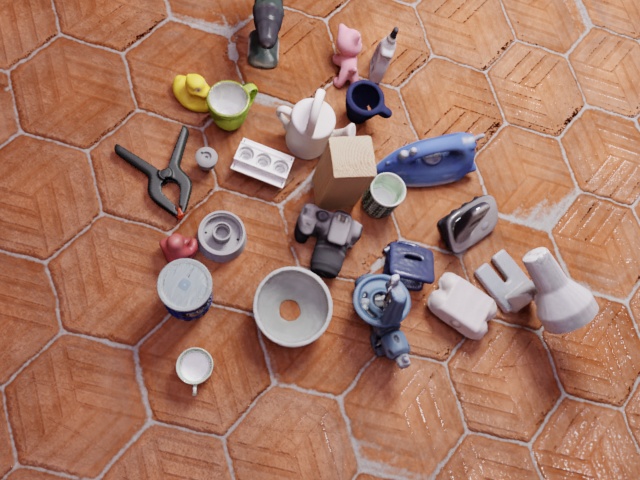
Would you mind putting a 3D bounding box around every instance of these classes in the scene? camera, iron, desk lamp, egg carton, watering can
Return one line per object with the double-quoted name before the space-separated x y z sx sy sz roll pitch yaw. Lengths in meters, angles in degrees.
"camera" 0.011 0.004 1.242 0.143 0.100 0.137 18 72 -5
"iron" 0.249 -0.195 1.319 0.258 0.141 0.118 -13 78 -14
"desk lamp" 0.467 0.105 1.241 0.118 0.213 0.203 -37 84 -17
"egg carton" 0.316 0.148 1.277 0.150 0.069 0.107 33 72 0
"watering can" -0.008 -0.261 1.261 0.173 0.194 0.101 -2 75 -11

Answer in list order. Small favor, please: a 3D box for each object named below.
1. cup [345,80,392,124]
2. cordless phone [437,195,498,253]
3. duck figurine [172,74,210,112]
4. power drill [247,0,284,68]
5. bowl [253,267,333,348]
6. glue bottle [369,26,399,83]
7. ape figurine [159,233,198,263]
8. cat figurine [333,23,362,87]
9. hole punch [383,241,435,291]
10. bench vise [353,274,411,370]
"cup" 0.109 -0.309 1.349 0.118 0.095 0.092 30 72 -1
"cordless phone" 0.355 -0.052 1.278 0.148 0.185 0.094 -34 83 -17
"duck figurine" -0.284 -0.344 1.288 0.104 0.086 0.077 32 72 -1
"power drill" -0.120 -0.484 1.293 0.076 0.208 0.229 3 74 -9
"bowl" -0.060 0.145 1.204 0.167 0.074 0.167 3 74 -10
"glue bottle" 0.155 -0.446 1.353 0.037 0.173 0.078 10 73 -7
"ape figurine" -0.295 0.013 1.186 0.078 0.092 0.076 20 72 -5
"cat figurine" 0.071 -0.444 1.366 0.067 0.117 0.128 -3 75 -11
"hole punch" 0.197 0.052 1.269 0.109 0.091 0.101 12 73 -7
"bench vise" 0.153 0.149 1.166 0.122 0.219 0.207 -35 84 -17
